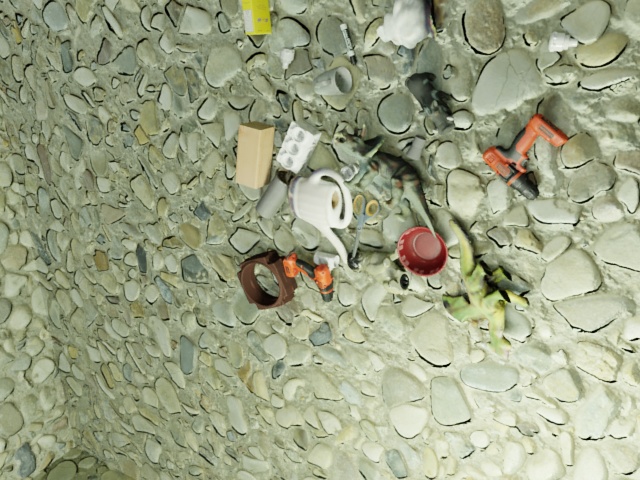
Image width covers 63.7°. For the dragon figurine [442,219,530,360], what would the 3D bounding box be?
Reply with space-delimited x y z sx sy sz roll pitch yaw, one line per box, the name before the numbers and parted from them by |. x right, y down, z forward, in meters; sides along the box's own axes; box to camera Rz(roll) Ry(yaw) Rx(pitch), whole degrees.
dragon figurine | 0.447 0.158 1.520 0.415 0.123 0.238 57 134 17

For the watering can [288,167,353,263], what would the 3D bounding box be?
watering can | 0.005 -0.085 1.696 0.225 0.106 0.340 15 125 28

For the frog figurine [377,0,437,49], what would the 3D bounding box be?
frog figurine | 0.223 -0.580 1.372 0.159 0.125 0.134 -5 126 21
